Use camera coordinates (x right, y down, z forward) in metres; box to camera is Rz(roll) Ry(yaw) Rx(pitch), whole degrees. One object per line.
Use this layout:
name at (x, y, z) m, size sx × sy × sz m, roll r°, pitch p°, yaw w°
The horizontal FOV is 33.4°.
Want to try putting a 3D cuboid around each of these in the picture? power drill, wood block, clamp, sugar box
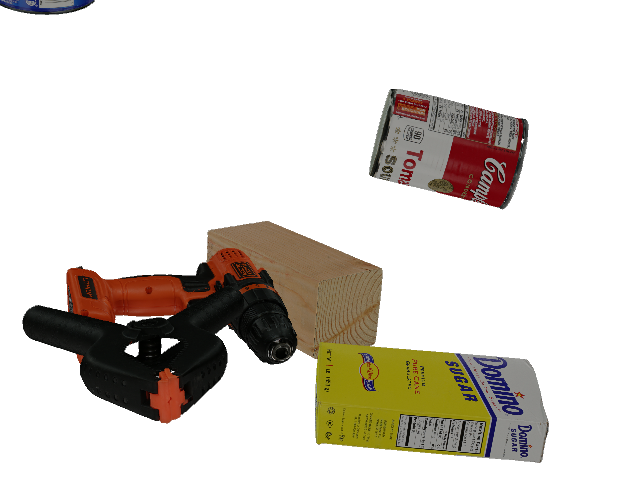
power drill at (-0.126, 0.065, 0.952) m, size 0.187 × 0.057 × 0.185 m, roll -4°, pitch 22°, yaw -19°
wood block at (-0.035, 0.050, 1.198) m, size 0.090 × 0.090 × 0.206 m, roll -9°, pitch 21°, yaw -39°
clamp at (-0.108, 0.070, 0.729) m, size 0.164 × 0.036 × 0.210 m, roll -8°, pitch 14°, yaw -21°
sugar box at (0.084, 0.125, 0.843) m, size 0.176 × 0.048 × 0.093 m, roll 2°, pitch 26°, yaw 0°

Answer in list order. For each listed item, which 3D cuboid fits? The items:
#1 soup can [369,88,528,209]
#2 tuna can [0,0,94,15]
soup can at (0.092, -0.068, 0.779) m, size 0.102 × 0.068 × 0.068 m, roll 14°, pitch 0°, yaw -1°
tuna can at (-0.207, -0.200, 0.792) m, size 0.086 × 0.034 × 0.086 m, roll 6°, pitch 36°, yaw -4°
